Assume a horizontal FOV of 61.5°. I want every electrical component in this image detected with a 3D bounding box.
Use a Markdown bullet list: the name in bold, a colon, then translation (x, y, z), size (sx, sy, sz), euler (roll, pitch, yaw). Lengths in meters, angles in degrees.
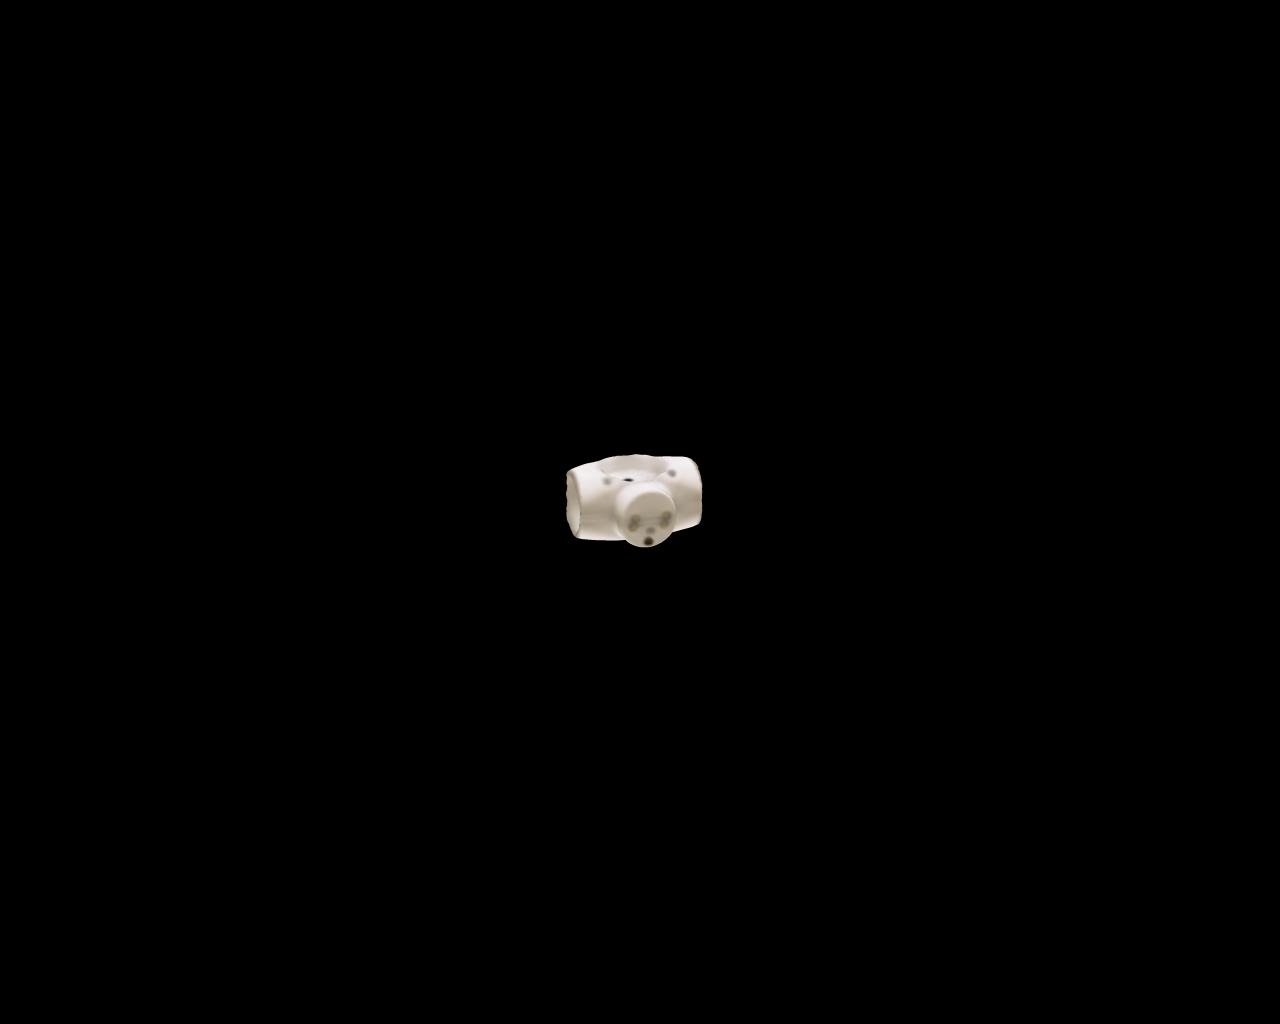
- **electrical component**: translation (0.001, -0.003, 0.650), size (0.077, 0.044, 0.079), euler (-6, 24, -14)
